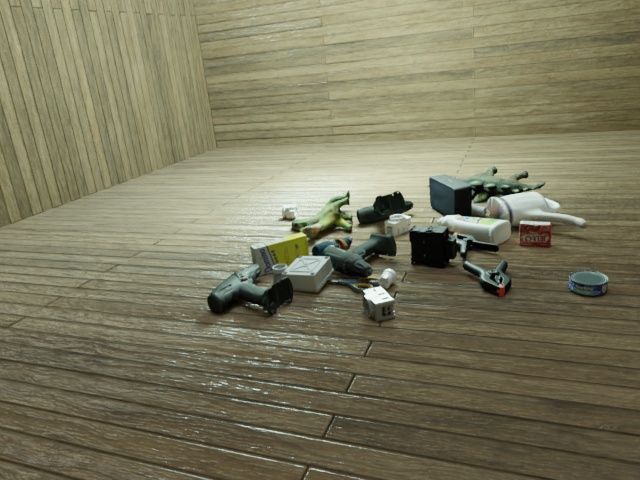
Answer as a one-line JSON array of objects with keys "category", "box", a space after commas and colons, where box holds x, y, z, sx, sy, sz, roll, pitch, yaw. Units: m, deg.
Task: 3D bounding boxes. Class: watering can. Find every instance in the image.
[{"category": "watering can", "box": [0.696, -0.092, 1.705, 0.224, 0.102, 0.352, -9, 19, -4]}]

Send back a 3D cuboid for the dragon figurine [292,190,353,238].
[{"category": "dragon figurine", "box": [0.006, -0.098, 1.956, 0.242, 0.120, 0.416, -13, 17, 6]}]
